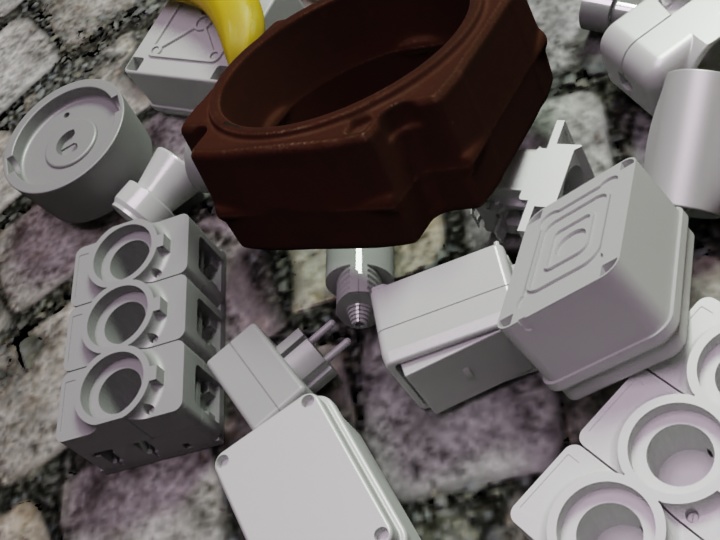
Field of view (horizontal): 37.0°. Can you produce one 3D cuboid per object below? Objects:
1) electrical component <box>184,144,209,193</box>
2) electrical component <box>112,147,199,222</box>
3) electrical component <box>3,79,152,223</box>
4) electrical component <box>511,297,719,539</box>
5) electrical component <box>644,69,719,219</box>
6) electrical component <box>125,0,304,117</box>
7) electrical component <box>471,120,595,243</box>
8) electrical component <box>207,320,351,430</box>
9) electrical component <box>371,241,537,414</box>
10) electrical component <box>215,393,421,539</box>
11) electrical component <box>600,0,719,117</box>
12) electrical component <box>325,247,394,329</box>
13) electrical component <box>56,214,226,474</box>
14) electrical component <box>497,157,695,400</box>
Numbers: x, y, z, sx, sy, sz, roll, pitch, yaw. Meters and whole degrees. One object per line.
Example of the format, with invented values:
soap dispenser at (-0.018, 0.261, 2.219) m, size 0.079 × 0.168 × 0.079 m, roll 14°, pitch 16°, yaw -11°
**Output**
electrical component at (-0.091, -0.081, 0.771) m, size 0.047 × 0.055 × 0.055 m, roll 6°, pitch 62°, yaw 26°
electrical component at (-0.148, -0.055, 0.788) m, size 0.045 × 0.045 × 0.055 m, roll 30°, pitch 76°, yaw 38°
electrical component at (-0.212, -0.087, 0.832) m, size 0.108 × 0.060 × 0.108 m, roll -13°, pitch 54°, yaw 19°
electrical component at (0.158, 0.097, 0.517) m, size 0.150 × 0.061 × 0.089 m, roll -46°, pitch 50°, yaw -7°
electrical component at (0.206, -0.067, 0.609) m, size 0.079 × 0.043 × 0.077 m, roll 11°, pitch 89°, yaw -3°
electrical component at (-0.109, -0.175, 0.841) m, size 0.109 × 0.056 × 0.108 m, roll 12°, pitch 65°, yaw 33°
electrical component at (0.105, -0.047, 0.655) m, size 0.064 × 0.042 × 0.081 m, roll 8°, pitch 62°, yaw 32°
electrical component at (-0.040, 0.061, 0.652) m, size 0.077 × 0.047 × 0.065 m, roll -41°, pitch 50°, yaw -3°
electrical component at (0.063, 0.034, 0.608) m, size 0.096 × 0.061 × 0.061 m, roll -21°, pitch 52°, yaw 13°
electrical component at (-0.022, 0.133, 0.588) m, size 0.078 × 0.057 × 0.113 m, roll -35°, pitch 50°, yaw 2°
electrical component at (0.205, -0.139, 0.657) m, size 0.095 × 0.053 × 0.059 m, roll -36°, pitch 50°, yaw 1°
electrical component at (0.000, 0.000, 0.676) m, size 0.043 × 0.043 × 0.081 m, roll -13°, pitch 54°, yaw 19°
electrical component at (-0.142, 0.045, 0.706) m, size 0.089 × 0.061 × 0.150 m, roll -17°, pitch 53°, yaw 17°
electrical component at (0.126, 0.004, 0.561) m, size 0.078 × 0.057 × 0.113 m, roll -33°, pitch 19°, yaw 35°
